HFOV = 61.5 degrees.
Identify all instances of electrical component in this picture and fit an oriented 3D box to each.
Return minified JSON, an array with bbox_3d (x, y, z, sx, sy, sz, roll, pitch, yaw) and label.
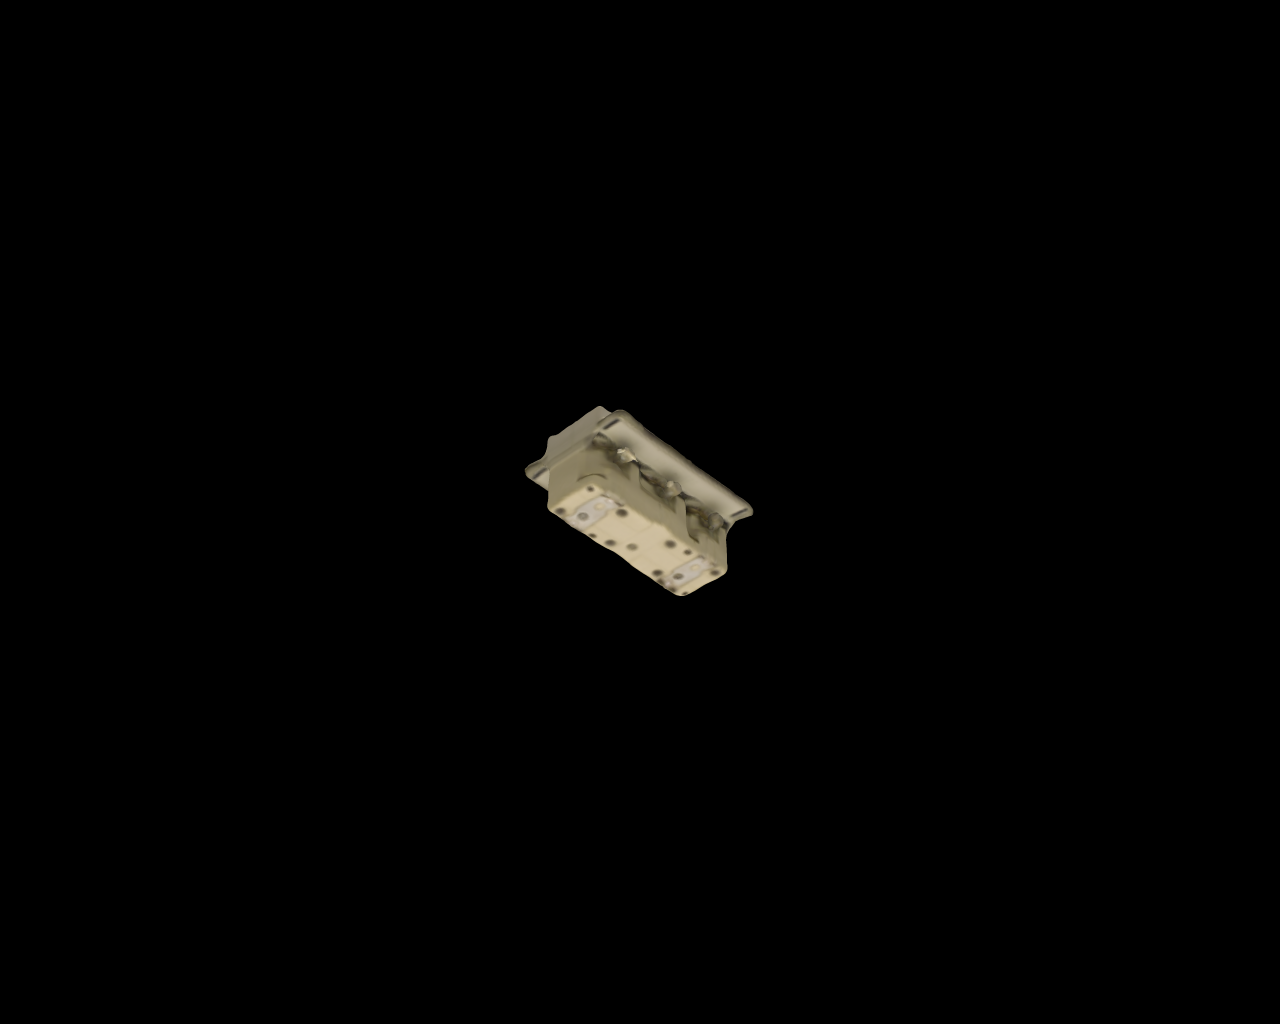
[{"bbox_3d":[0.001,-0.003,0.650,0.078,0.063,0.121,-30,-49,31],"label":"electrical component"}]
